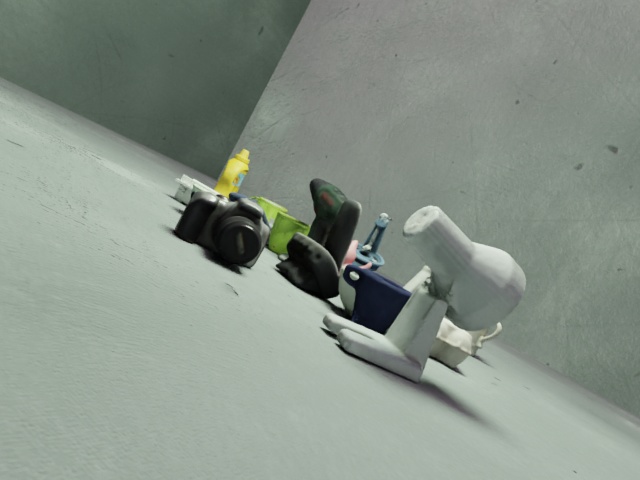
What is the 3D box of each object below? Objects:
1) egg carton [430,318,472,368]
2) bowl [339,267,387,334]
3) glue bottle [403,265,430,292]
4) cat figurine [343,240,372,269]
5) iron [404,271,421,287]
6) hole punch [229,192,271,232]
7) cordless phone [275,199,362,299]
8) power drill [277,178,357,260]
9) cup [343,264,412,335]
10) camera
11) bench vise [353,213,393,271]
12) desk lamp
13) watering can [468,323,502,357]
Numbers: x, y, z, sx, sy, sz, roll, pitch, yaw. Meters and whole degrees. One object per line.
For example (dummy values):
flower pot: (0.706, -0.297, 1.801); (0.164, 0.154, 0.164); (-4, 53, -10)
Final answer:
egg carton: (0.224, 0.183, 1.084); (0.107, 0.069, 0.150); (28, 2, -1)
bowl: (0.096, 0.116, 1.000); (0.167, 0.075, 0.167); (28, 2, -1)
glue bottle: (0.234, 0.116, 1.375); (0.078, 0.173, 0.037); (27, 3, -29)
cat figurine: (0.076, 0.057, 1.510); (0.127, 0.118, 0.067); (29, 3, 24)
iron: (0.254, 0.138, 1.523); (0.118, 0.141, 0.258); (28, 2, 0)
hole punch: (-0.169, -0.050, 1.316); (0.108, 0.091, 0.101); (29, 3, 22)
cordless phone: (0.010, 0.004, 1.070); (0.094, 0.185, 0.147); (26, 3, -36)
power drill: (-0.008, -0.029, 1.284); (0.076, 0.208, 0.228); (27, 3, -31)
cup: (0.073, 0.098, 0.876); (0.117, 0.095, 0.092); (29, 2, 16)
camera: (-0.141, -0.021, 0.895); (0.143, 0.101, 0.136); (27, 2, -16)
bench vise: (0.131, 0.022, 1.647); (0.121, 0.220, 0.207); (28, 2, -7)
desk lamp: (0.147, 0.075, 0.765); (0.204, 0.213, 0.117); (27, 3, -25)
watering can: (0.381, 0.180, 1.438); (0.172, 0.194, 0.101); (29, 3, 22)
